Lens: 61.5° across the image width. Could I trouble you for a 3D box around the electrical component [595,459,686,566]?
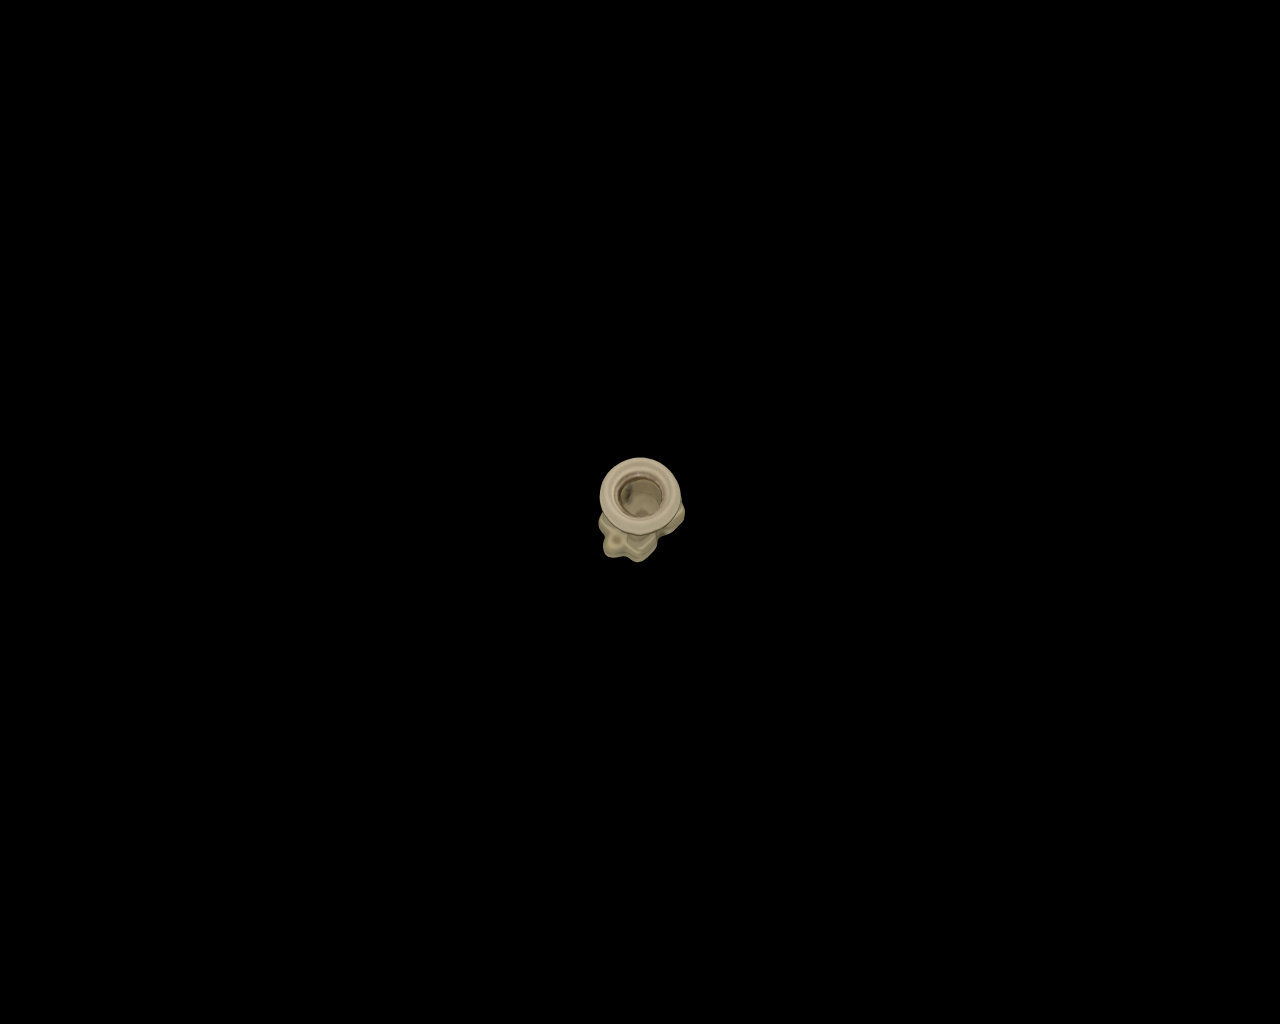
[{"bbox_3d":[0.001,-0.003,0.650,0.048,0.066,0.055,41,-15,14],"label":"electrical component"}]
